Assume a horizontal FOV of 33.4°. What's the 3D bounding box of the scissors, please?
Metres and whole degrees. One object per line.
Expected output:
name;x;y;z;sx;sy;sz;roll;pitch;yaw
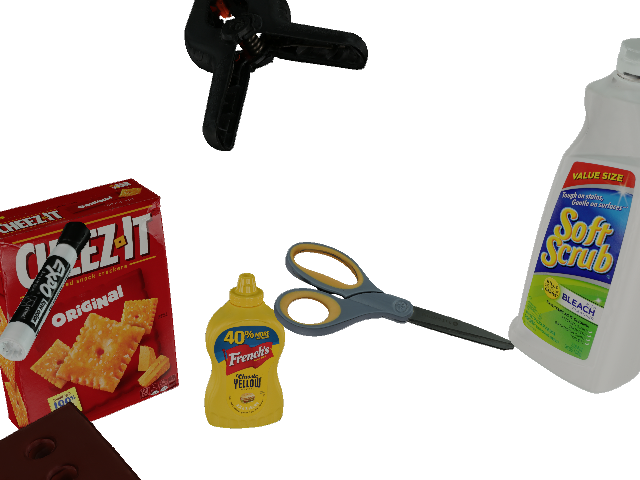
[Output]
scissors;0.049;0.067;0.870;0.202;0.096;0.016;30;-33;16

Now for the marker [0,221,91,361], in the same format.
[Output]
marker;-0.171;0.027;0.671;0.020;0.020;0.121;0;38;12

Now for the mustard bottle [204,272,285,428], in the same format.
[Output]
mustard bottle;-0.091;0.132;1.298;0.096;0.192;0.058;-1;18;-11

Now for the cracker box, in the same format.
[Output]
cracker box;-0.226;0.066;1.020;0.163;0.214;0.072;-18;29;-32

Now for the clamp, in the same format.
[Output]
clamp;-0.039;-0.139;0.740;0.120;0.171;0.039;-22;-43;0

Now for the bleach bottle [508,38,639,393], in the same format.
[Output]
bleach bottle;0.197;-0.020;0.748;0.067;0.251;0.103;-19;37;-32

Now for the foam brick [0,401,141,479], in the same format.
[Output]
foam brick;-0.115;0.125;0.496;0.052;0.051;0.078;-29;43;-28
